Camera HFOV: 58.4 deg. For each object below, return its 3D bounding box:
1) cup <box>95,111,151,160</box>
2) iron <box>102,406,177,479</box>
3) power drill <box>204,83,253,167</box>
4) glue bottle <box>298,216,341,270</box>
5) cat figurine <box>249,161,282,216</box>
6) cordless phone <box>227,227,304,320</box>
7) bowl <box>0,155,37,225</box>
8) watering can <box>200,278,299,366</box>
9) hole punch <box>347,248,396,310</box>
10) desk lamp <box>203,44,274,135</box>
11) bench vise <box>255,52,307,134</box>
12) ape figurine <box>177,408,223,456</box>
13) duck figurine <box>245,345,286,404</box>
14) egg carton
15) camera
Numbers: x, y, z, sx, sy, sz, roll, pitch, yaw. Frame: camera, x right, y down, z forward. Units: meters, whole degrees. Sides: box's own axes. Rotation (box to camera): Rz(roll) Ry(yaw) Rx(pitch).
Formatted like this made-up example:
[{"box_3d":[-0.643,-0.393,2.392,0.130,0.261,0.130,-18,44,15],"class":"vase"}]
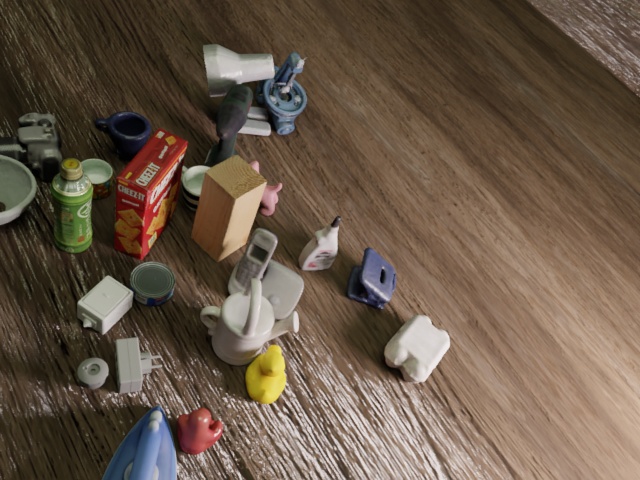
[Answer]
[{"box_3d":[-0.446,-0.230,1.291,0.118,0.095,0.091,7,51,-18],"class":"cup"},{"box_3d":[-0.269,0.350,0.866,0.119,0.141,0.258,13,49,-12],"class":"iron"},{"box_3d":[-0.211,-0.247,1.326,0.076,0.208,0.229,16,49,-9],"class":"power drill"},{"box_3d":[0.011,0.004,1.240,0.078,0.173,0.037,-5,55,-26],"class":"glue bottle"},{"box_3d":[-0.149,-0.128,1.317,0.128,0.117,0.067,17,48,-9],"class":"cat figurine"},{"box_3d":[-0.096,0.064,1.139,0.147,0.185,0.094,25,48,-2],"class":"cordless phone"},{"box_3d":[-0.639,-0.084,1.106,0.168,0.074,0.167,12,50,-14],"class":"bowl"},{"box_3d":[-0.127,0.143,1.056,0.173,0.194,0.100,-7,56,-27],"class":"watering can"},{"box_3d":[0.124,0.084,1.278,0.101,0.091,0.108,21,48,-6],"class":"hole punch"},{"box_3d":[-0.205,-0.381,1.434,0.204,0.213,0.118,2,52,-21],"class":"desk lamp"},{"box_3d":[-0.109,-0.416,1.498,0.122,0.219,0.207,-26,66,-36],"class":"bench vise"},{"box_3d":[-0.202,0.312,0.957,0.078,0.092,0.076,30,48,3],"class":"ape figurine"},{"box_3d":[-0.094,0.245,1.061,0.077,0.086,0.104,17,49,-9],"class":"duck figurine"},{"box_3d":[0.205,0.227,1.211,0.107,0.069,0.151,39,49,11],"class":"egg carton"},{"box_3d":[-0.615,-0.200,1.192,0.137,0.100,0.143,-8,57,-28],"class":"camera"}]
